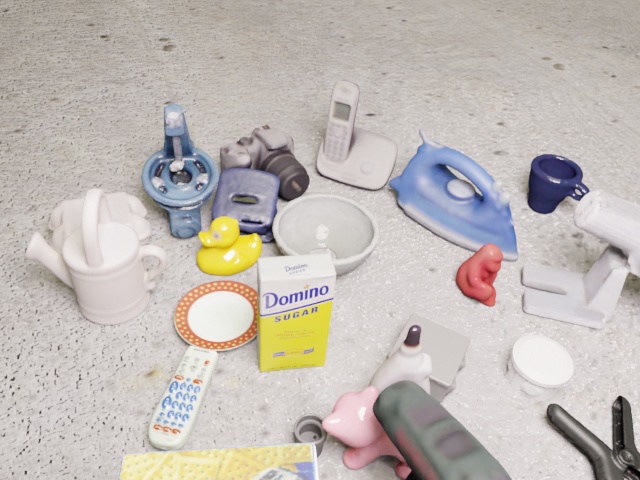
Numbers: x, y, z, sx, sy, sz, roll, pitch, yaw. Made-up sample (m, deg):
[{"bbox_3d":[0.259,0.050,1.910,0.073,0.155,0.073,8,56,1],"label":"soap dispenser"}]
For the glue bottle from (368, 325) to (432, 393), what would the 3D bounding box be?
[{"bbox_3d":[0.101,0.159,0.684,0.078,0.173,0.037,4,43,-2],"label":"glue bottle"}]

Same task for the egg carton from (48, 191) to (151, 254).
[{"bbox_3d":[-0.346,-0.020,0.905,0.150,0.069,0.107,-12,46,-18],"label":"egg carton"}]

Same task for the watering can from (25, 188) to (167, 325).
[{"bbox_3d":[-0.302,0.020,0.776,0.173,0.194,0.100,-16,47,-22],"label":"watering can"}]

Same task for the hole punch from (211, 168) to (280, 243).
[{"bbox_3d":[-0.121,-0.058,0.953,0.108,0.091,0.101,6,43,1],"label":"hole punch"}]

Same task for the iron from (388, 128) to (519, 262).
[{"bbox_3d":[0.247,-0.082,0.981,0.119,0.141,0.257,-32,55,-33],"label":"iron"}]

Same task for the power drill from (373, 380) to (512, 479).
[{"bbox_3d":[0.124,0.259,0.553,0.076,0.208,0.229,-18,48,-23],"label":"power drill"}]

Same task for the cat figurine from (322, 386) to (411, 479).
[{"bbox_3d":[0.066,0.215,0.661,0.127,0.118,0.067,7,43,1],"label":"cat figurine"}]

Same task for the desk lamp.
[{"bbox_3d":[0.425,0.029,0.828,0.203,0.214,0.118,10,43,5],"label":"desk lamp"}]

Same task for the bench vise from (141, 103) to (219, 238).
[{"bbox_3d":[-0.242,-0.140,0.933,0.122,0.220,0.206,-19,48,-24],"label":"bench vise"}]

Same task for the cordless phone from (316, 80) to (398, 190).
[{"bbox_3d":[0.073,-0.192,1.048,0.147,0.185,0.094,17,44,12],"label":"cordless phone"}]

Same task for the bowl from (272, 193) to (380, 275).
[{"bbox_3d":[0.008,0.003,0.913,0.167,0.075,0.167,3,43,-3],"label":"bowl"}]

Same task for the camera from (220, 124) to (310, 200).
[{"bbox_3d":[-0.091,-0.135,1.032,0.143,0.101,0.136,-22,49,-26],"label":"camera"}]

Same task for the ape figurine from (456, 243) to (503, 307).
[{"bbox_3d":[0.253,0.045,0.882,0.076,0.092,0.078,34,50,27],"label":"ape figurine"}]

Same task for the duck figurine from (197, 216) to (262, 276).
[{"bbox_3d":[-0.142,0.001,0.892,0.105,0.086,0.077,-12,46,-17],"label":"duck figurine"}]

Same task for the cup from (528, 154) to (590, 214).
[{"bbox_3d":[0.428,-0.088,1.041,0.092,0.095,0.117,-23,50,-27],"label":"cup"}]
